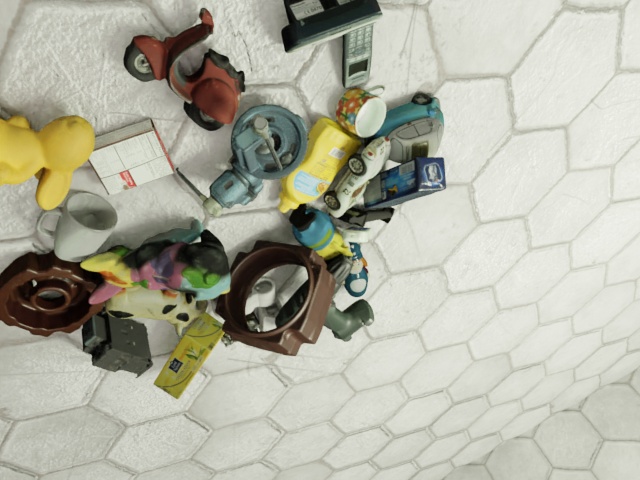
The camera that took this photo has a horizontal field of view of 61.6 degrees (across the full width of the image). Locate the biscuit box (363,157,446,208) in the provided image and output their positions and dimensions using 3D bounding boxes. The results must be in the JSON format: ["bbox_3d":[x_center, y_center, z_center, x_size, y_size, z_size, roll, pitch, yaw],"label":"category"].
[{"bbox_3d":[0.151,-0.102,0.995,0.063,0.059,0.203,-4,176,-24],"label":"biscuit box"}]

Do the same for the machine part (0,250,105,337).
[{"bbox_3d":[-0.476,0.094,0.947,0.179,0.056,0.179,-14,135,-14],"label":"machine part"}]

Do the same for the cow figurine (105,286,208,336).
[{"bbox_3d":[-0.312,0.122,1.037,0.195,0.086,0.127,7,129,-28],"label":"cow figurine"}]

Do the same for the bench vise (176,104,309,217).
[{"bbox_3d":[-0.108,-0.131,0.833,0.224,0.129,0.240,-34,179,-7],"label":"bench vise"}]

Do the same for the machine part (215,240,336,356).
[{"bbox_3d":[-0.086,0.107,1.029,0.087,0.201,0.201,54,51,-54],"label":"machine part"}]

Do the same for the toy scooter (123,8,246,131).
[{"bbox_3d":[-0.172,-0.247,0.768,0.135,0.075,0.183,-42,131,16],"label":"toy scooter"}]

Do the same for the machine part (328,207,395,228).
[{"bbox_3d":[0.093,-0.050,1.099,0.139,0.084,0.039,-6,103,-38],"label":"machine part"}]

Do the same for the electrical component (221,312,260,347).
[{"bbox_3d":[-0.181,0.205,1.212,0.102,0.045,0.078,-30,136,1],"label":"electrical component"}]

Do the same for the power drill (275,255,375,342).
[{"bbox_3d":[0.031,0.140,1.155,0.232,0.086,0.207,-41,143,17],"label":"power drill"}]

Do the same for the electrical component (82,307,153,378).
[{"bbox_3d":[-0.396,0.195,1.041,0.058,0.115,0.134,-41,138,10],"label":"electrical component"}]

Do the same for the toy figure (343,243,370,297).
[{"bbox_3d":[0.079,0.065,1.207,0.064,0.058,0.154,-36,139,-24],"label":"toy figure"}]

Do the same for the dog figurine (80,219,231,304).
[{"bbox_3d":[-0.285,0.053,0.919,0.219,0.192,0.108,-18,123,-28],"label":"dog figurine"}]

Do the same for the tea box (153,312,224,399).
[{"bbox_3d":[-0.278,0.247,1.151,0.068,0.098,0.169,34,115,-2],"label":"tea box"}]

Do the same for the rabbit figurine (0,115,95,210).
[{"bbox_3d":[-0.397,-0.117,0.740,0.173,0.122,0.162,-14,140,-16],"label":"rabbit figurine"}]

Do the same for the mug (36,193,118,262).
[{"bbox_3d":[-0.399,-0.014,0.867,0.109,0.081,0.107,8,134,-42],"label":"mug"}]

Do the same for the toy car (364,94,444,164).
[{"bbox_3d":[0.165,-0.189,0.977,0.162,0.103,0.109,-19,135,-13],"label":"toy car"}]

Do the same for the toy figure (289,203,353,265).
[{"bbox_3d":[-0.004,-0.006,1.080,0.089,0.082,0.180,-24,146,19],"label":"toy figure"}]

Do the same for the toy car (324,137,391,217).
[{"bbox_3d":[0.068,-0.113,0.983,0.073,0.056,0.201,-44,175,-36],"label":"toy car"}]

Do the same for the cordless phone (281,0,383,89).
[{"bbox_3d":[0.017,-0.292,0.830,0.147,0.089,0.184,-23,156,-7],"label":"cordless phone"}]
